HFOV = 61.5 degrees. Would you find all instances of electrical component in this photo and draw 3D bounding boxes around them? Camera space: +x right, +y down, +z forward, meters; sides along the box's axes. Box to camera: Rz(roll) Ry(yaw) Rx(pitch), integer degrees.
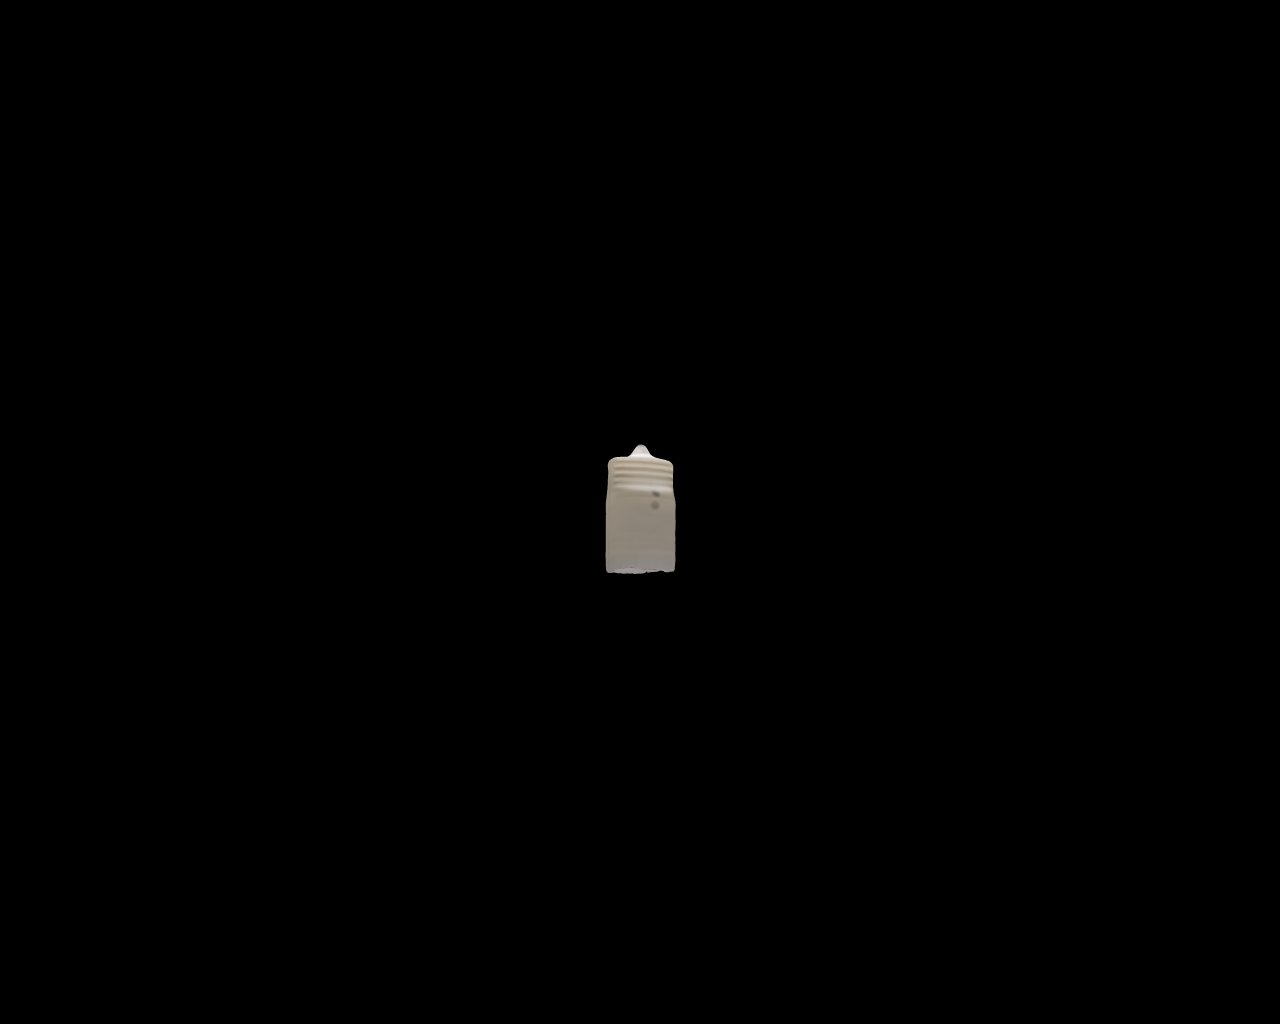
[{"bbox_3d":[0.001,-0.003,0.650,0.043,0.081,0.043,0,-7,0],"label":"electrical component"}]
